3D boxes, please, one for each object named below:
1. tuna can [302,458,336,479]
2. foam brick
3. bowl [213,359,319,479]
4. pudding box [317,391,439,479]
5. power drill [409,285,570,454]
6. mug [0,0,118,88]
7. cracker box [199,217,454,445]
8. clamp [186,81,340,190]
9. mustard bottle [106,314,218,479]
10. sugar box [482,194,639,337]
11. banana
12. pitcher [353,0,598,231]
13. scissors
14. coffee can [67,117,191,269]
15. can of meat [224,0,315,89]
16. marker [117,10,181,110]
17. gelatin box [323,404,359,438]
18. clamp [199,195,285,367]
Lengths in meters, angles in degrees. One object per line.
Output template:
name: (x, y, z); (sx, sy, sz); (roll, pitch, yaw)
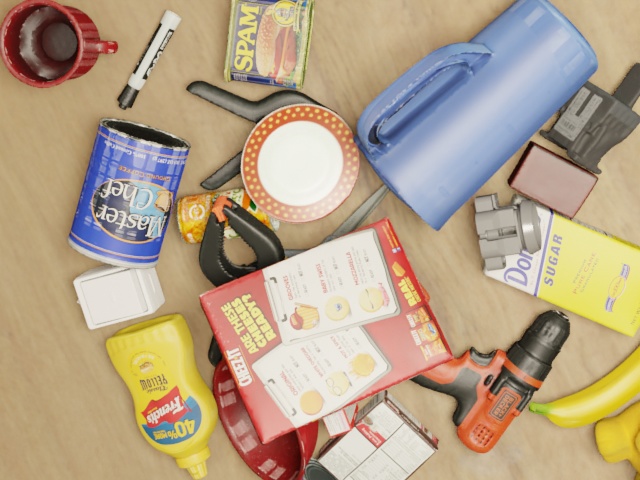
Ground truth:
tuna can: (0.001, 0.291, 1.216); (0.086, 0.086, 0.034); (41, 104, -2)
foam brick: (0.246, -0.064, 1.135); (0.078, 0.053, 0.051); (28, 102, 2)
bowl: (-0.051, 0.194, 1.195); (0.162, 0.055, 0.162); (30, 133, 39)
pudding box: (0.066, 0.242, 1.223); (0.090, 0.039, 0.114); (44, 105, -3)
power drill: (0.159, 0.120, 1.178); (0.187, 0.057, 0.184); (32, 99, 1)
mug: (-0.276, -0.213, 1.155); (0.117, 0.081, 0.093); (2, 101, 7)
cracker box: (0.005, 0.094, 1.100); (0.213, 0.072, 0.164); (-23, 79, -9)
clamp: (-0.064, -0.130, 1.166); (0.171, 0.039, 0.120); (-15, 108, 4)
mustard bottle: (-0.171, 0.187, 1.230); (0.096, 0.058, 0.191); (-17, 99, 17)
sugar box: (0.273, 0.027, 1.152); (0.176, 0.048, 0.093); (22, 103, 2)
banana: (0.325, 0.152, 1.164); (0.198, 0.037, 0.069); (-35, 138, 5)
pitcher: (0.156, -0.138, 1.088); (0.243, 0.149, 0.145); (-43, 93, 9)
scissors: (-0.008, 0.001, 1.197); (0.096, 0.016, 0.202); (29, 103, 0)
coffee can: (-0.209, -0.051, 1.167); (0.103, 0.102, 0.140); (19, 102, 3)
can of meat: (-0.053, -0.214, 1.141); (0.084, 0.057, 0.102); (8, 102, 3)
marker: (-0.190, -0.197, 1.179); (0.020, 0.020, 0.121); (32, 103, 0)
gelatin box: (0.011, 0.167, 1.197); (0.030, 0.073, 0.089); (-21, 98, 11)
clamp: (-0.084, 0.051, 1.174); (0.165, 0.036, 0.210); (-20, 116, 16)
